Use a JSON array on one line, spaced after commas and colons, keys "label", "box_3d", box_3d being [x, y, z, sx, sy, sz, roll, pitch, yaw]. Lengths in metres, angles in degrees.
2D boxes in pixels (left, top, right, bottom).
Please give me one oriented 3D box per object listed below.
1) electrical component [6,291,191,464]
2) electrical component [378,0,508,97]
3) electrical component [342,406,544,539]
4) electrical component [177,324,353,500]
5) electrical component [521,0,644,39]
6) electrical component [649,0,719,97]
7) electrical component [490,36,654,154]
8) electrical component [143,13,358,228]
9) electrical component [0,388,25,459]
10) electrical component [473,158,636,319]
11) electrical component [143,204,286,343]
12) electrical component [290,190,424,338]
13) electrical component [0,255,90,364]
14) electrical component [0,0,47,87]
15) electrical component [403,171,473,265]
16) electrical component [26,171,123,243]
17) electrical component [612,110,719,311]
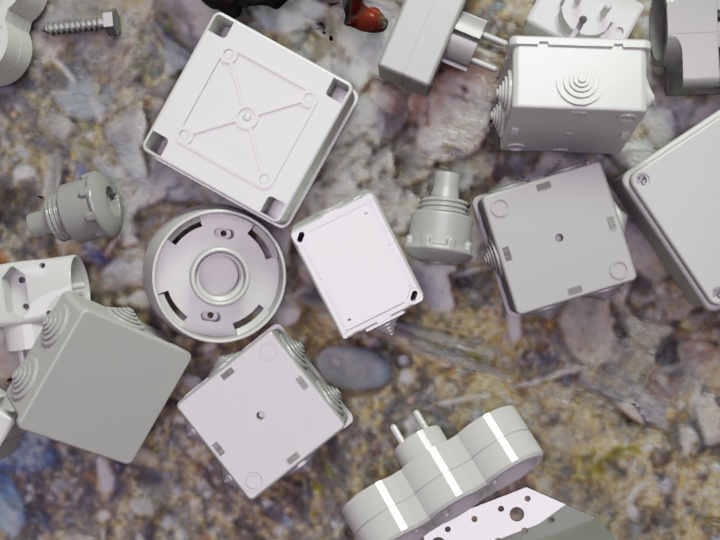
[{"label": "electrical component", "box_3d": [-0.177, 0.071, 0.724, 0.100, 0.048, 0.099, 29, 92, -37]}, {"label": "electrical component", "box_3d": [0.063, -0.159, 0.734, 0.076, 0.047, 0.083, 23, 91, 2]}, {"label": "electrical component", "box_3d": [0.048, 0.131, 0.734, 0.138, 0.052, 0.073, -32, 65, 2]}, {"label": "electrical component", "box_3d": [-0.066, 0.098, 0.740, 0.100, 0.048, 0.099, -39, 88, 1]}, {"label": "electrical component", "box_3d": [0.150, -0.171, 0.716, 0.066, 0.077, 0.047, 29, 91, 2]}, {"label": "electrical component", "box_3d": [0.229, -0.165, 0.726, 0.056, 0.050, 0.089, -2, 91, 2]}, {"label": "electrical component", "box_3d": [0.138, -0.112, 0.706, 0.100, 0.099, 0.048, 2, 78, 2]}, {"label": "electrical component", "box_3d": [-0.074, -0.101, 0.734, 0.109, 0.056, 0.108, 29, 91, 2]}, {"label": "electrical component", "box_3d": [-0.286, 0.111, 0.747, 0.083, 0.047, 0.075, 31, 91, 2]}, {"label": "electrical component", "box_3d": [0.132, -0.021, 0.731, 0.100, 0.048, 0.099, -17, 90, 2]}, {"label": "electrical component", "box_3d": [-0.100, 0.003, 0.744, 0.099, 0.064, 0.099, 0, 92, -11]}, {"label": "electrical component", "box_3d": [0.000, 0.000, 0.733, 0.062, 0.061, 0.096, -27, 98, 1]}, {"label": "electrical component", "box_3d": [-0.229, 0.034, 0.747, 0.077, 0.043, 0.079, -8, 90, 2]}, {"label": "electrical component", "box_3d": [-0.251, -0.198, 0.729, 0.052, 0.074, 0.138, 15, 91, 9]}, {"label": "electrical component", "box_3d": [0.056, -0.036, 0.737, 0.048, 0.048, 0.062, 7, 83, 2]}, {"label": "electrical component", "box_3d": [-0.199, -0.039, 0.746, 0.062, 0.048, 0.048, -16, 90, 8]}, {"label": "electrical component", "box_3d": [0.245, -0.046, 0.723, 0.109, 0.056, 0.108, -34, 89, 2]}]
